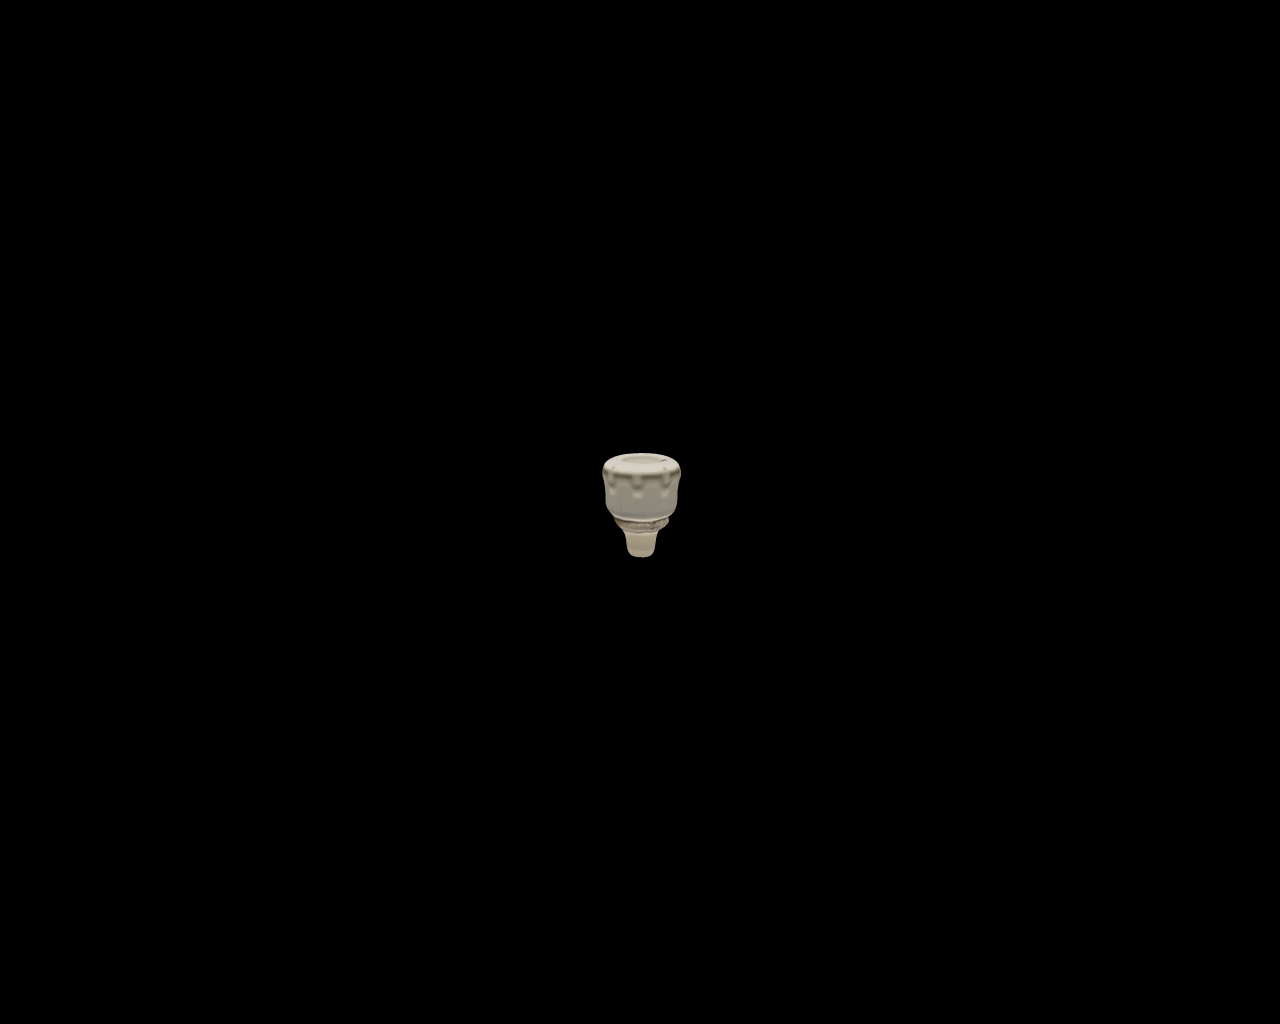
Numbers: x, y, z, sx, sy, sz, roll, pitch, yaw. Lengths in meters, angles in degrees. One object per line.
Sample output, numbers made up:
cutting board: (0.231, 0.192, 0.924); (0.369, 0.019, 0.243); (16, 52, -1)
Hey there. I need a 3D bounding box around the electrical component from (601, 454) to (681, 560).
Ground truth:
electrical component: (0.001, -0.003, 0.650); (0.048, 0.062, 0.048); (0, 14, 0)
